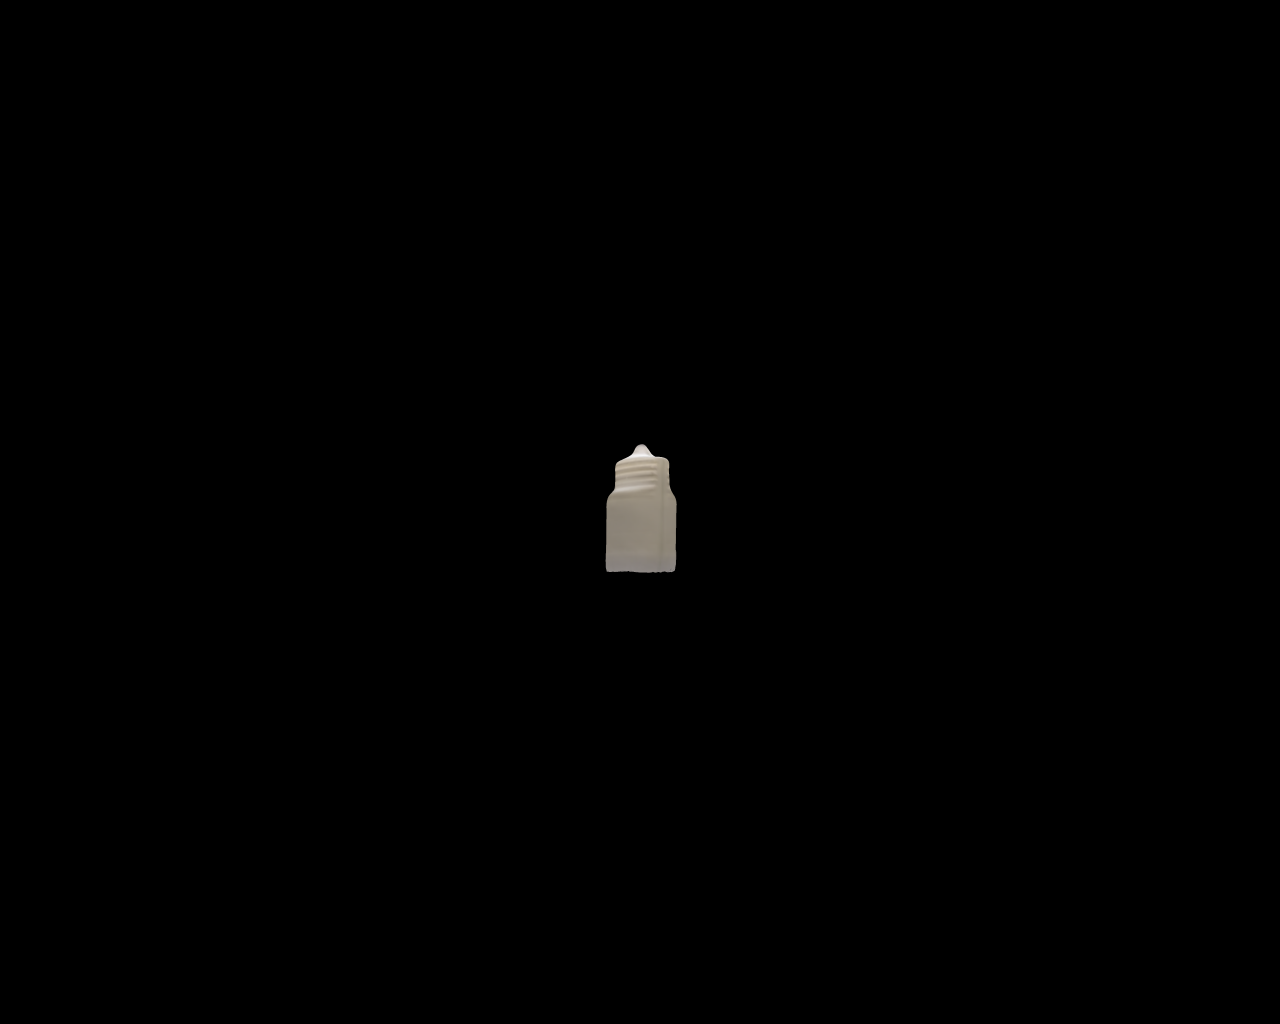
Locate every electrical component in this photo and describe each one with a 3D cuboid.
[{"bbox_3d":[0.001,-0.003,0.650,0.043,0.081,0.043,0,-4,0],"label":"electrical component"}]
